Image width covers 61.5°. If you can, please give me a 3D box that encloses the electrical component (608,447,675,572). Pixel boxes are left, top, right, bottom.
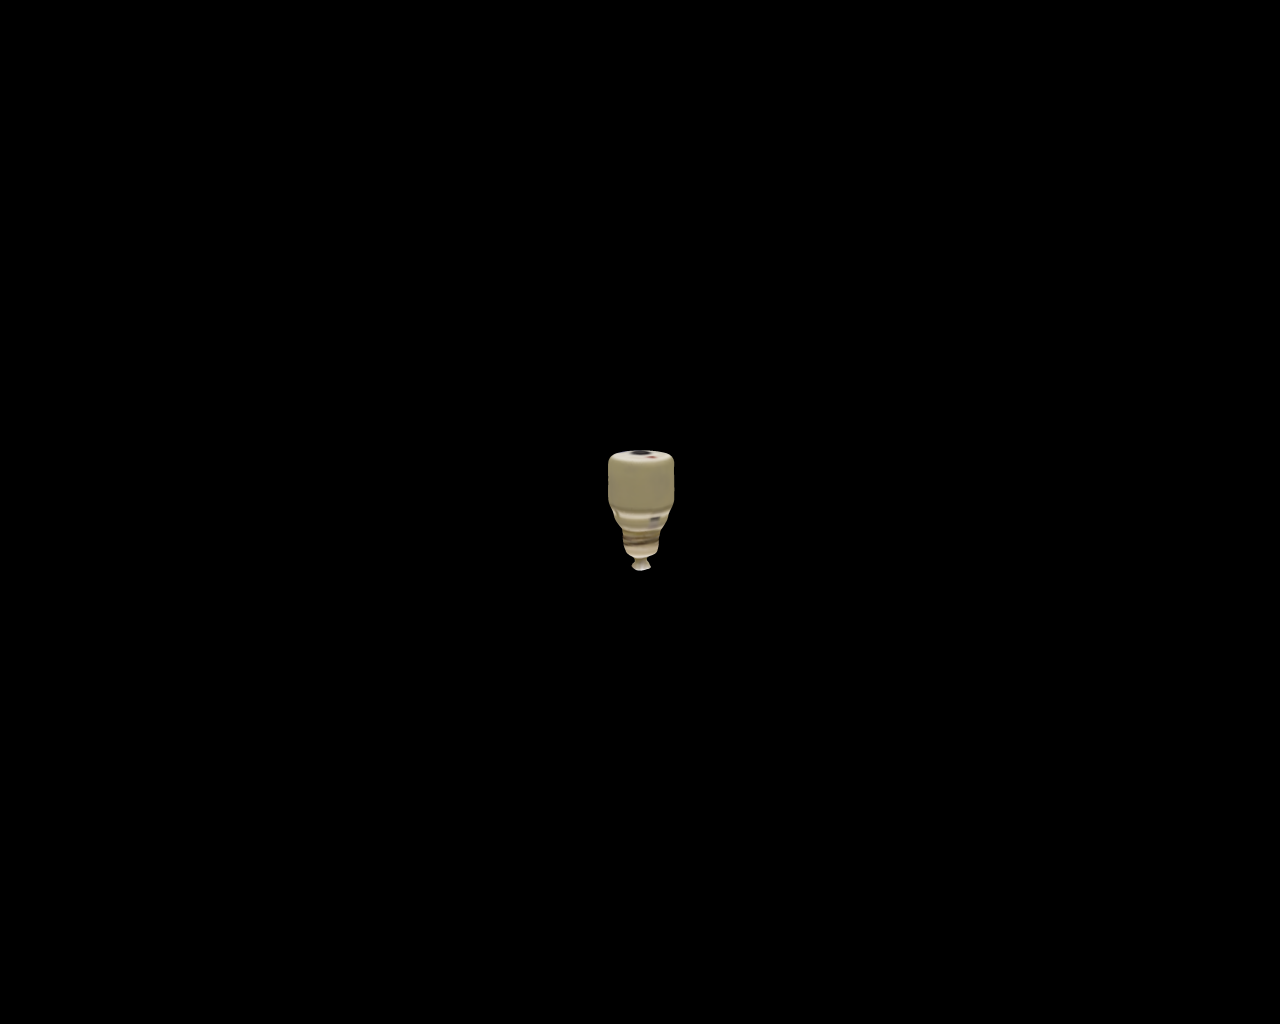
[{"bbox_3d":[0.001,-0.003,0.650,0.040,0.078,0.040,0,14,0],"label":"electrical component"}]
